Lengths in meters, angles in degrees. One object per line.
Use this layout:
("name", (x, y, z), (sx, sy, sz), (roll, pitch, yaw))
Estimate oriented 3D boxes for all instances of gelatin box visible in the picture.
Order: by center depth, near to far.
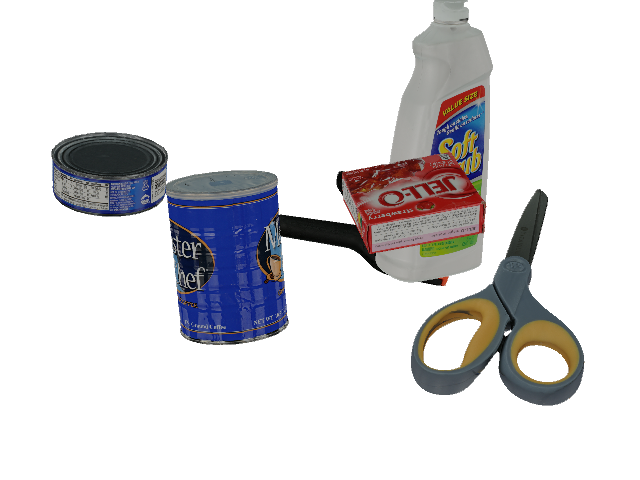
("gelatin box", (0.067, -0.029, 0.778), (0.089, 0.030, 0.073), (-11, 36, -8))

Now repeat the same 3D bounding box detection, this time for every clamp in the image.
("clamp", (0.056, -0.004, 1.265), (0.210, 0.036, 0.164), (34, 40, 24))

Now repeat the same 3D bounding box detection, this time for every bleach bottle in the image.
("bleach bottle", (0.106, -0.092, 0.973), (0.102, 0.251, 0.068), (-10, 24, -26))

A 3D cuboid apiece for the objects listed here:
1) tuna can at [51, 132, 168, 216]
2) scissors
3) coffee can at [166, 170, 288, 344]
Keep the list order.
("tuna can", (-0.158, -0.050, 0.802), (0.086, 0.034, 0.086), (5, 27, -3))
("scissors", (0.123, 0.029, 0.597), (0.096, 0.016, 0.201), (21, 40, 28))
("coffee can", (-0.085, 0.013, 0.985), (0.103, 0.140, 0.103), (-4, 14, 1))
